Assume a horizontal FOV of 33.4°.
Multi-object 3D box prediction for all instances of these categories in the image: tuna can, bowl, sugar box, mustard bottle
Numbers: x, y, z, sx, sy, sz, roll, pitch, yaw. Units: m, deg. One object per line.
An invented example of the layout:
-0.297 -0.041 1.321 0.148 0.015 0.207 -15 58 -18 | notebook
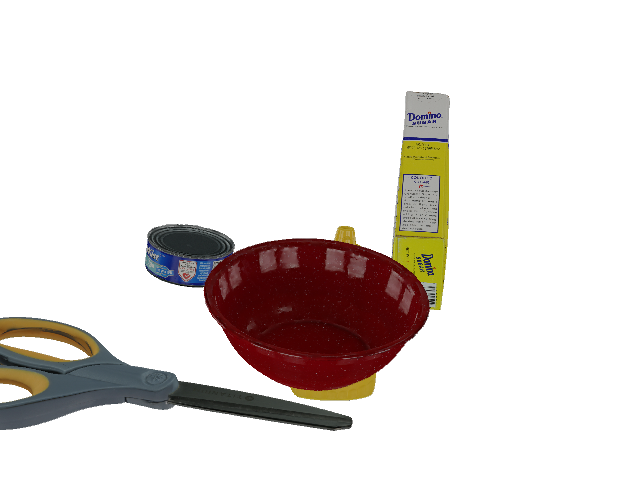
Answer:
-0.129 0.015 1.048 0.086 0.034 0.086 9 20 -3 | tuna can
-0.004 0.060 0.773 0.162 0.055 0.162 3 29 -2 | bowl
0.088 -0.037 0.917 0.048 0.176 0.093 5 -41 7 | sugar box
0.020 0.079 1.174 0.096 0.192 0.058 2 14 -12 | mustard bottle

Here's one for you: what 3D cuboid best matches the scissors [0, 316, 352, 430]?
-0.095 0.077 0.504 0.202 0.016 0.096 15 28 26 | scissors
